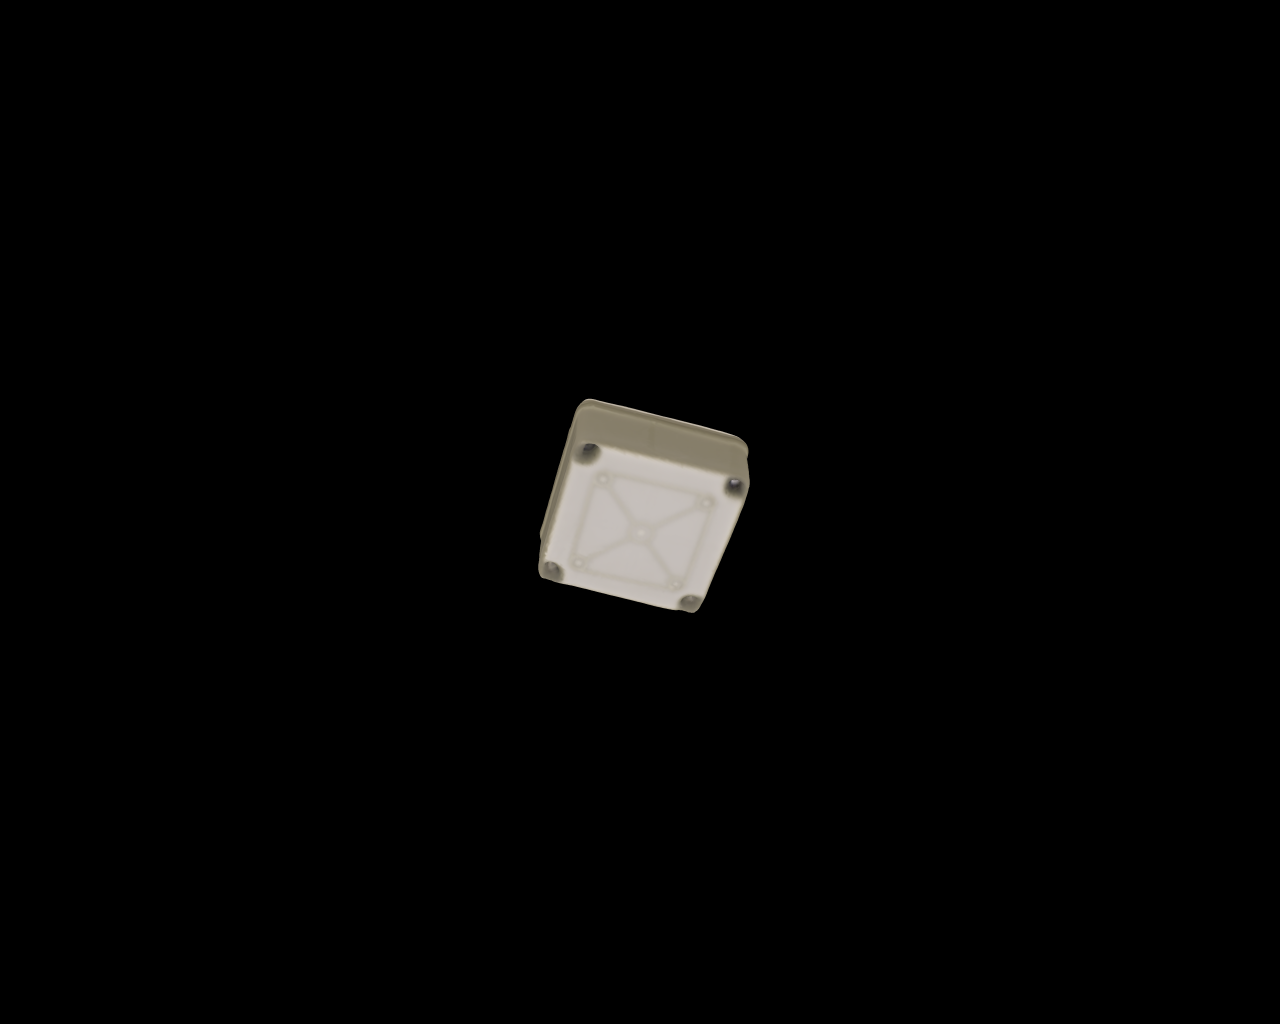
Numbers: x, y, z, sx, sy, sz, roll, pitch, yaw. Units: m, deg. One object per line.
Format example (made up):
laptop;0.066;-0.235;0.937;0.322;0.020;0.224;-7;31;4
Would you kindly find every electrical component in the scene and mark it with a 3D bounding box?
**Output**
electrical component;0.001;-0.003;0.650;0.109;0.108;0.056;14;33;-9
